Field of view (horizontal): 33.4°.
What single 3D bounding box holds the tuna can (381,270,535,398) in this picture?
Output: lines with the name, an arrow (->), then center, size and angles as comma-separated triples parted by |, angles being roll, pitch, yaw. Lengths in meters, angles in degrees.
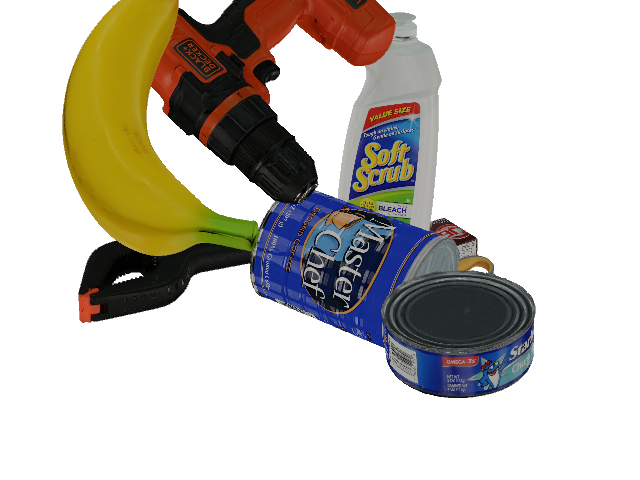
tuna can -> 0.078, 0.052, 0.606 | 0.086, 0.034, 0.086 | -4, 28, 2

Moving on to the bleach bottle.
bleach bottle -> 0.064, -0.097, 1.044 | 0.103, 0.251, 0.068 | 8, 28, 13

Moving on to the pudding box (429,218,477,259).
pudding box -> 0.165, 0.009, 1.595 | 0.113, 0.039, 0.090 | -18, 28, -21

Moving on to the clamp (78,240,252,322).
clamp -> -0.153, 0.011, 0.981 | 0.165, 0.036, 0.209 | 25, 38, 31

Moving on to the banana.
banana -> -0.083, -0.056, 0.486 | 0.069, 0.037, 0.198 | -5, 46, -17

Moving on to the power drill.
power drill -> -0.029, -0.129, 0.777 | 0.187, 0.184, 0.057 | -39, -10, -37

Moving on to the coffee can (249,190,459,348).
coffee can -> 0.028, 0.024, 0.877 | 0.140, 0.103, 0.102 | 21, 10, 26

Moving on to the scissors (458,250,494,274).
scissors -> 0.122, 0.038, 1.263 | 0.201, 0.016, 0.096 | -11, 40, -36
